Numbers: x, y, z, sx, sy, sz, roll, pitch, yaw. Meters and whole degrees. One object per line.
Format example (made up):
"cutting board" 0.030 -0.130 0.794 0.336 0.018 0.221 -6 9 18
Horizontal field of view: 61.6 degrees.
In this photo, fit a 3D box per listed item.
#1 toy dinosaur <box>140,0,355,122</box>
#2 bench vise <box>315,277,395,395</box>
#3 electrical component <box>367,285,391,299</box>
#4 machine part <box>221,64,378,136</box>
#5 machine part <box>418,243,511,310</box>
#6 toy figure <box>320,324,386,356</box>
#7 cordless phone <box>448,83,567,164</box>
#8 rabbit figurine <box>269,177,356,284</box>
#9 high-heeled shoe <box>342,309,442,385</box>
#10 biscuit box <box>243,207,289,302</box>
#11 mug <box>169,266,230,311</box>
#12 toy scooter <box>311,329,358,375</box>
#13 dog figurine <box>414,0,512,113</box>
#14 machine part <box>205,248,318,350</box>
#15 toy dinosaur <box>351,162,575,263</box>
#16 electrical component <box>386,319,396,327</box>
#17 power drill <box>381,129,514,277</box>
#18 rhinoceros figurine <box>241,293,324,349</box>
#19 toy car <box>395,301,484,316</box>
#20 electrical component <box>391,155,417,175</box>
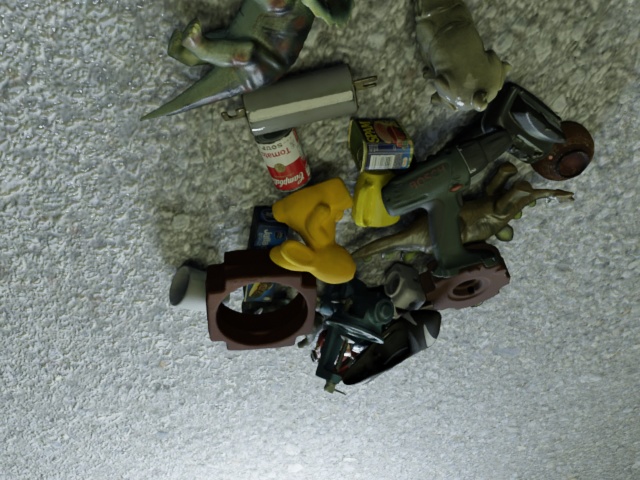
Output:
"toy dinosaur" -0.081 -0.285 0.736 0.192 0.131 0.404 24 129 -27
"bench vise" 0.041 0.183 1.078 0.224 0.240 0.128 5 159 45
"electrical component" 0.122 0.154 1.200 0.075 0.048 0.119 -4 130 -5
"machine part" -0.031 -0.214 0.826 0.243 0.079 0.079 -14 132 2
"machine part" 0.285 0.078 1.055 0.179 0.056 0.179 -9 146 -6
"toy figure" 0.073 0.224 1.177 0.154 0.064 0.057 -15 160 -7
"cordless phone" 0.314 -0.169 0.940 0.146 0.089 0.184 24 134 -28
"rabbit figurine" -0.002 -0.003 0.918 0.162 0.173 0.122 -21 177 -25
"high-heeled shoe" 0.138 0.219 1.085 0.145 0.086 0.248 -20 155 -34
"biscuit box" -0.109 0.031 1.038 0.059 0.063 0.202 3 130 -15
"mug" -0.242 0.111 1.078 0.107 0.081 0.109 21 133 -34
"toy scooter" 0.041 0.280 1.275 0.135 0.075 0.183 -42 128 16
"dog figurine" 0.182 -0.288 0.742 0.121 0.172 0.190 -32 137 4
"machine part" -0.111 0.111 1.008 0.201 0.087 0.200 -2 130 -9
"toy dinosaur" 0.244 -0.023 1.029 0.472 0.105 0.198 -11 136 6
"electrical component" 0.156 0.227 1.271 0.102 0.045 0.078 5 132 -14
"power drill" 0.231 -0.052 0.887 0.232 0.086 0.207 -19 106 7
"rhinoceros figurine" -0.082 0.170 1.159 0.190 0.073 0.112 19 127 -24
"toy car" 0.263 0.126 1.172 0.202 0.089 0.053 -18 132 4
"electrical component" 0.147 -0.133 0.937 0.094 0.063 0.021 7 125 -4
